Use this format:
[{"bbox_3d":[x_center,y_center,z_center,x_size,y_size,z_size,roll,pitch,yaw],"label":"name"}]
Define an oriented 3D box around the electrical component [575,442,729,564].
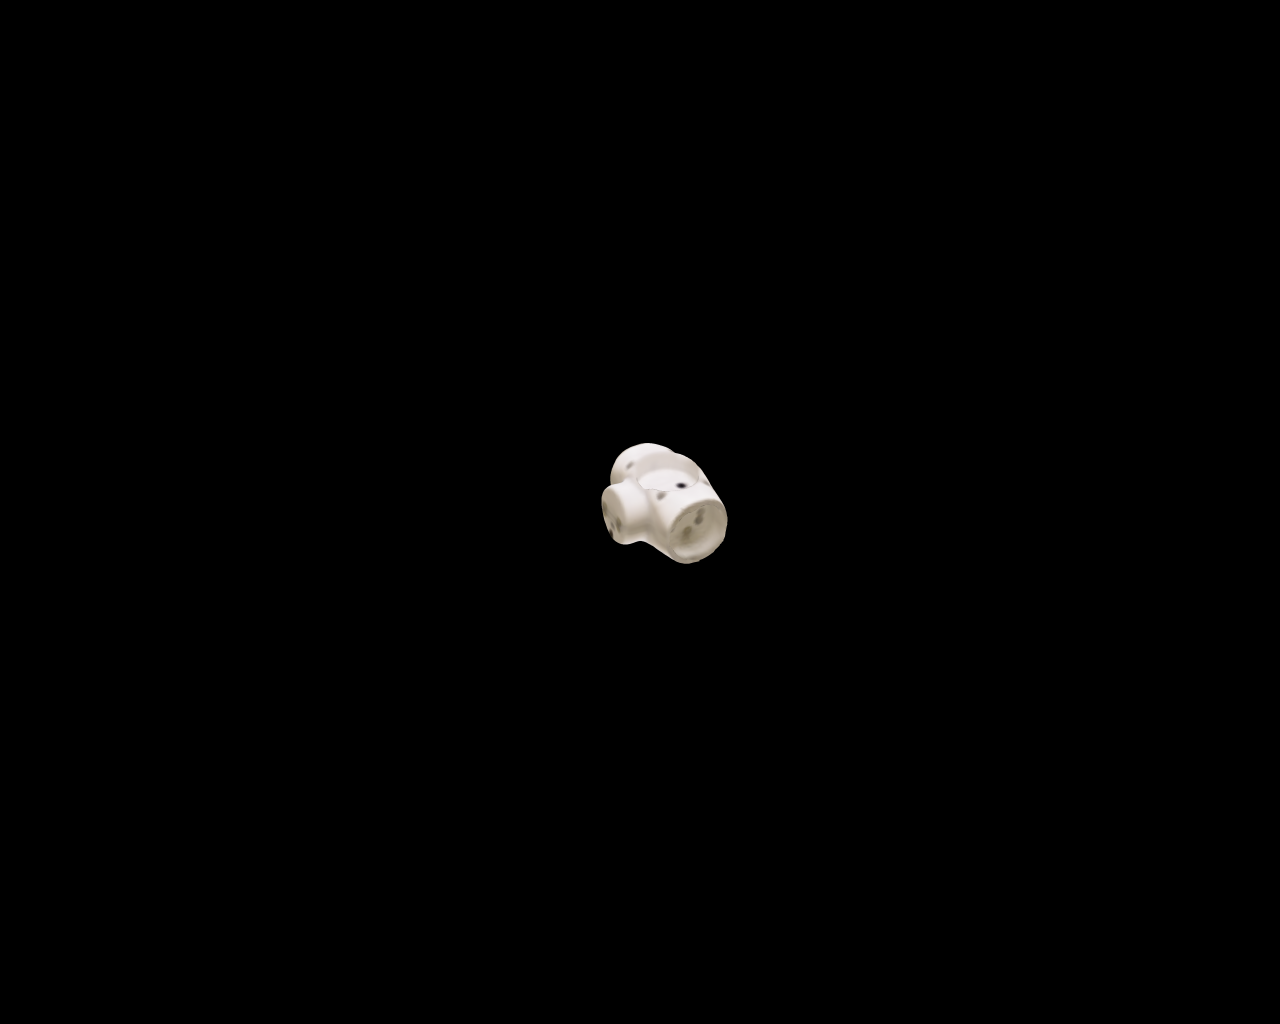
[{"bbox_3d":[0.001,-0.003,0.650,0.079,0.044,0.077,-16,37,-22],"label":"electrical component"}]
